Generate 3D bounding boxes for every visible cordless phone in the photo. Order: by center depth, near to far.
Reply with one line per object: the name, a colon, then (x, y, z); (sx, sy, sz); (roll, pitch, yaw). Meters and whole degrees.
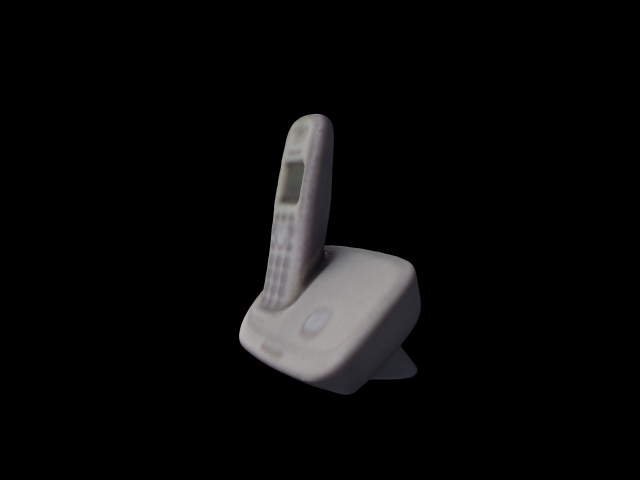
cordless phone: (0.004, 0.001, 0.400); (0.094, 0.185, 0.147); (-3, 6, -33)
